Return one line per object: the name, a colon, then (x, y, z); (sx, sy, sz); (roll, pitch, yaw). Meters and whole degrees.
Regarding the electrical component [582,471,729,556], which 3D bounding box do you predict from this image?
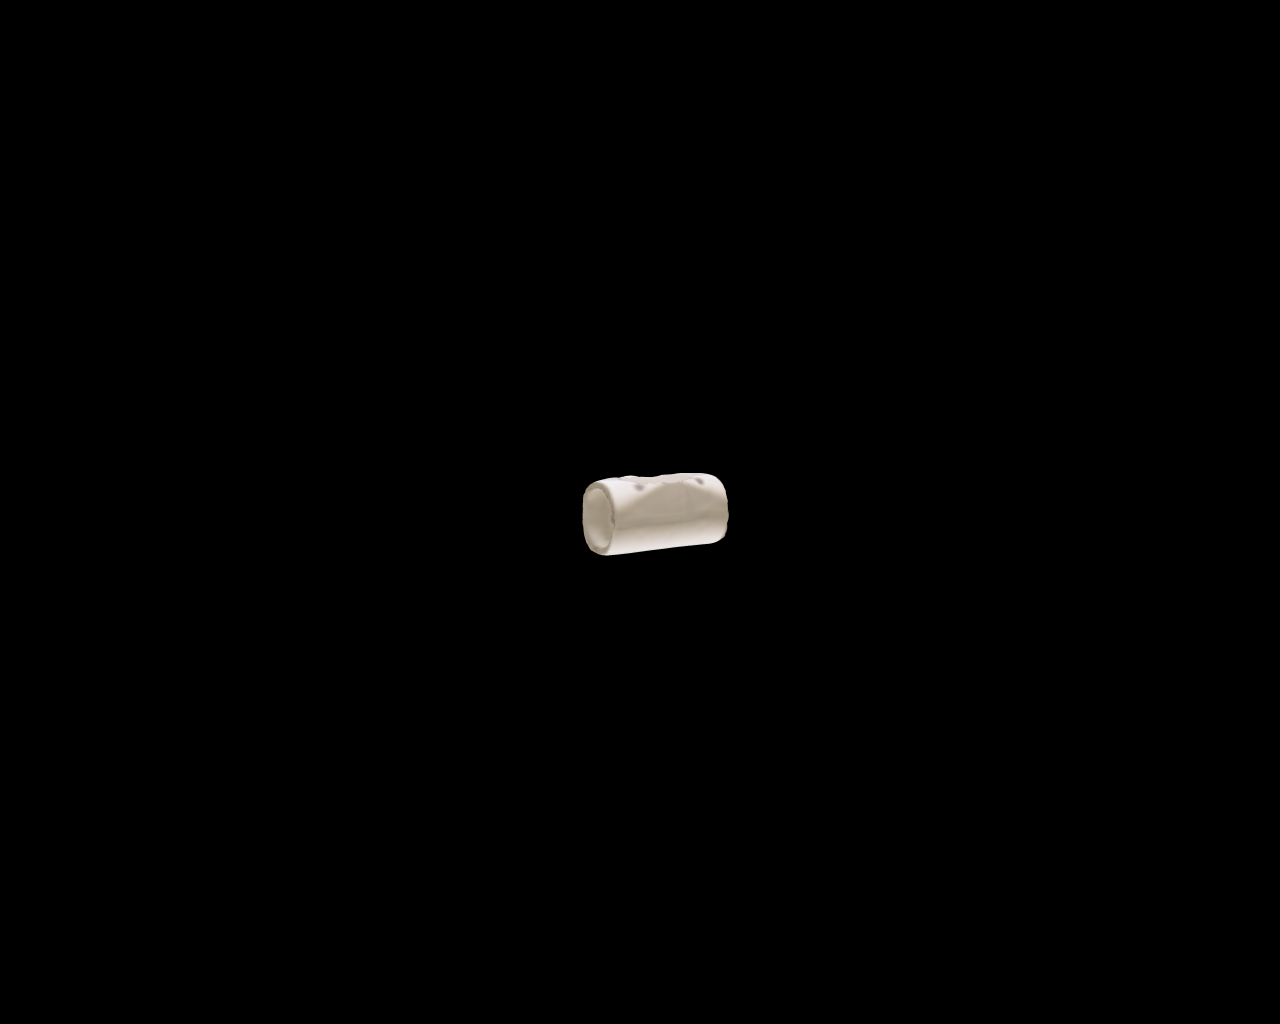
electrical component: (0.001, -0.003, 0.650); (0.077, 0.044, 0.079); (-5, 12, -28)
